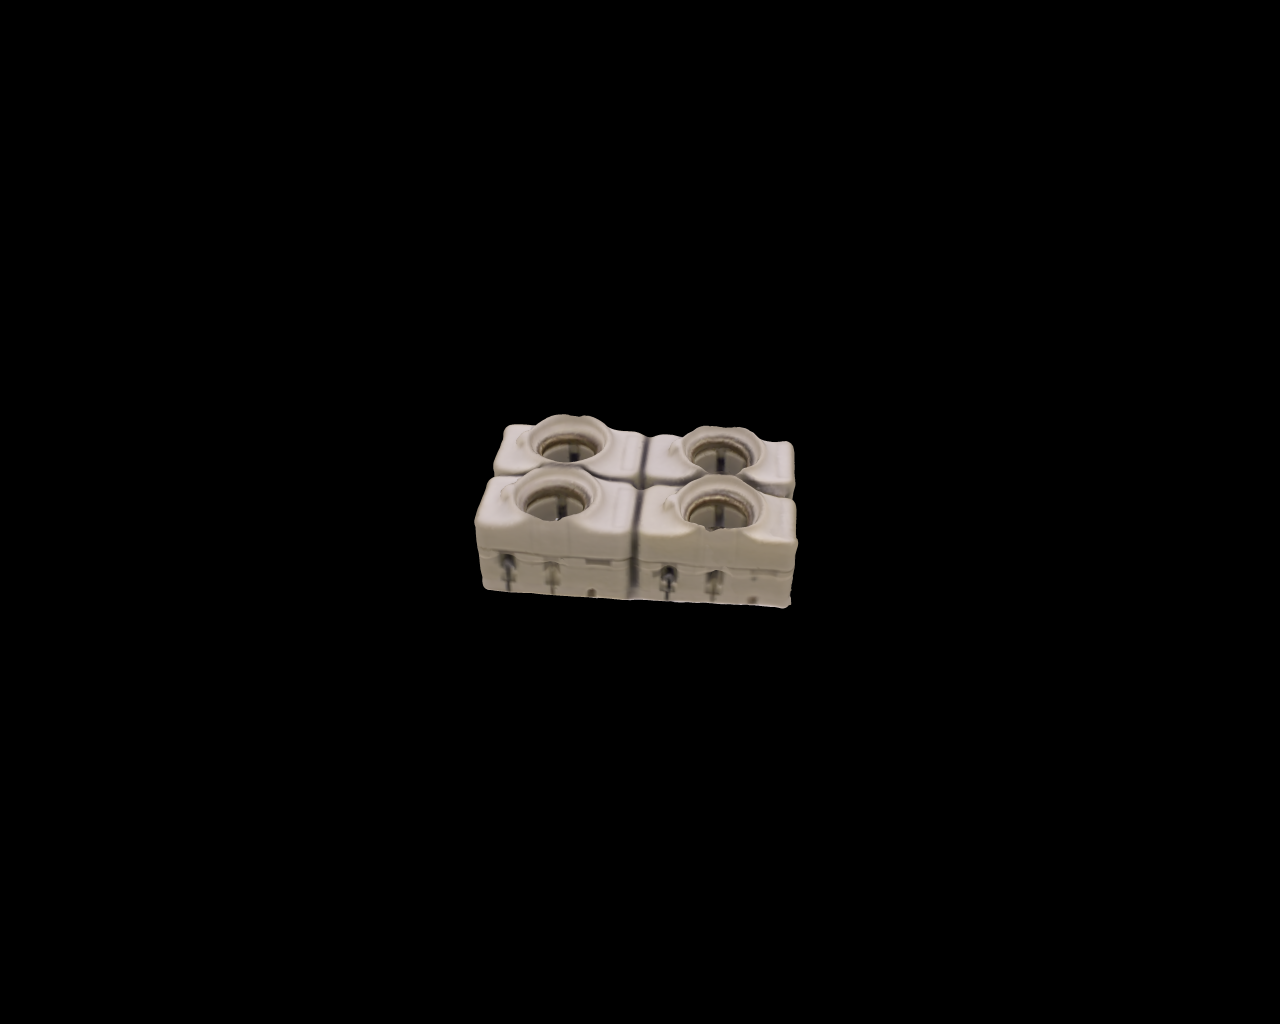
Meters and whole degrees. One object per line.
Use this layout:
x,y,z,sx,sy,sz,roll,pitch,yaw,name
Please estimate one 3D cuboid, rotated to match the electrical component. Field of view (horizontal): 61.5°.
0.001,-0.003,0.650,0.186,0.060,0.106,4,40,4,electrical component
